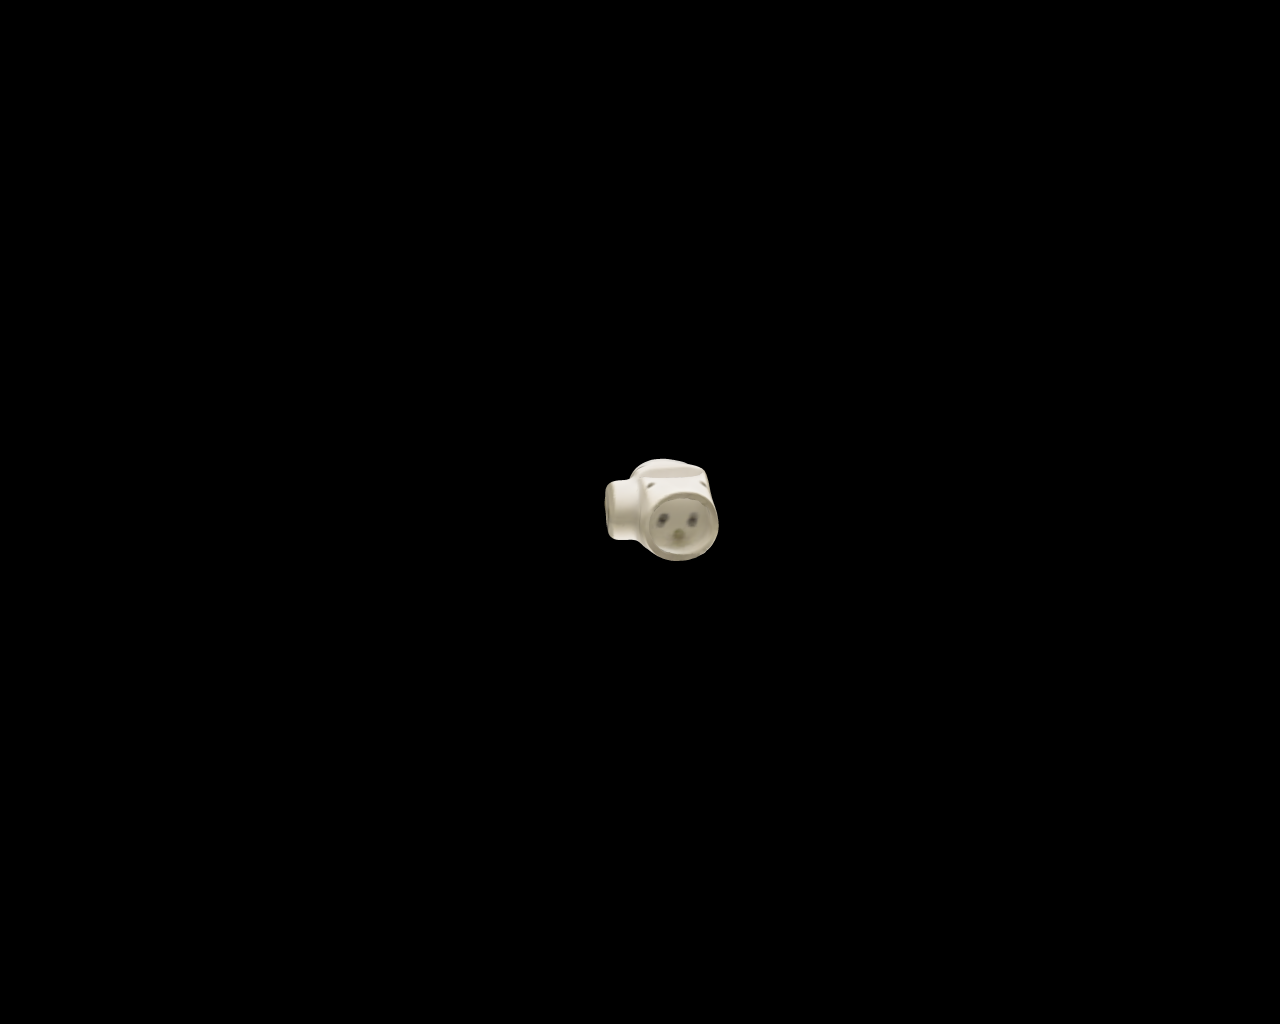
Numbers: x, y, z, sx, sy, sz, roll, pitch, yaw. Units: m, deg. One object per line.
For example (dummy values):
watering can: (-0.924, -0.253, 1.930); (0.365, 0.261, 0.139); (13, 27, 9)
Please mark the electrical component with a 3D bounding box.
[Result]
electrical component: (0.001, -0.003, 0.650); (0.079, 0.043, 0.077); (-2, 18, -7)
